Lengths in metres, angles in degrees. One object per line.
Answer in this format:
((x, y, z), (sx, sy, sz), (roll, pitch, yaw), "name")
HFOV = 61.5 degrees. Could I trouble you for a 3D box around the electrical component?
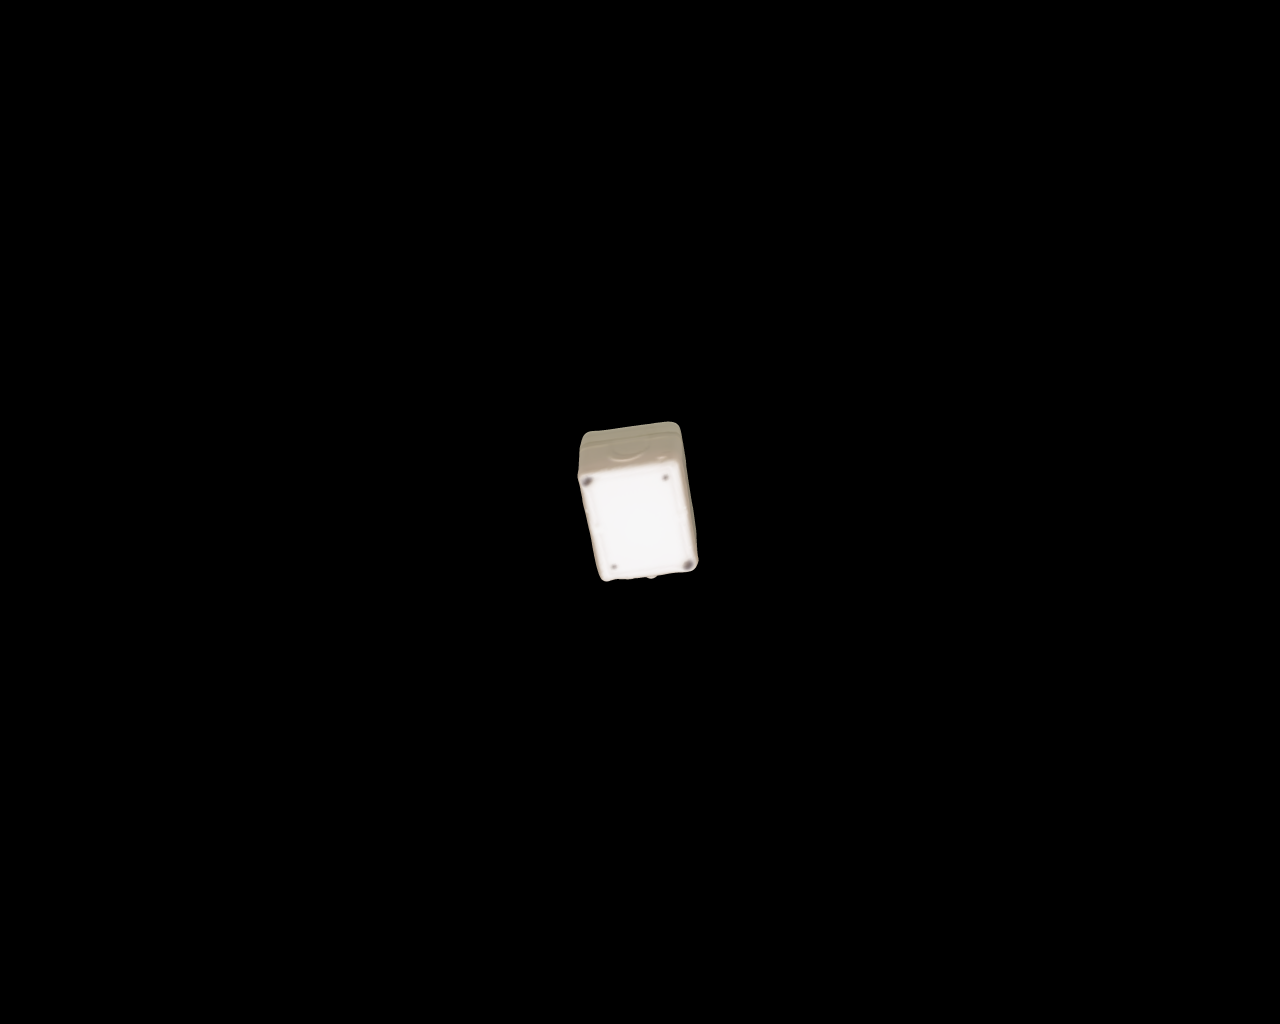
((0.001, -0.003, 0.650), (0.062, 0.096, 0.061), (-7, 32, 5), "electrical component")
